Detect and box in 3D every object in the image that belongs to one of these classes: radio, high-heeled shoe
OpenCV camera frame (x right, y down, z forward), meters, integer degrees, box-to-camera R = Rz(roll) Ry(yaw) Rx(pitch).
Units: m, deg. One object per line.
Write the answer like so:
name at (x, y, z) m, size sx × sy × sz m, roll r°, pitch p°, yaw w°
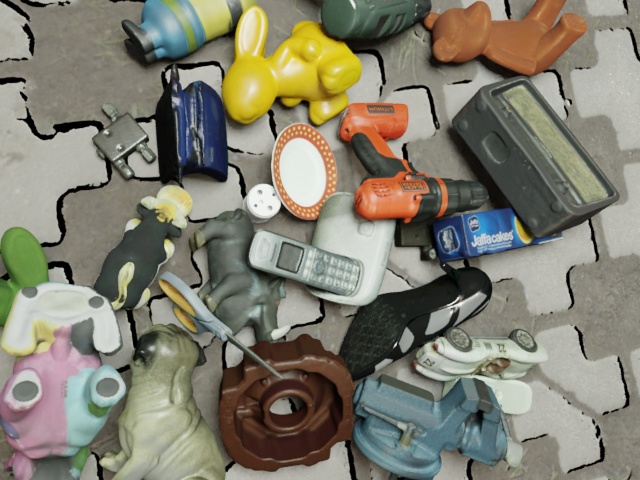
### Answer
radio at (0.299, -0.119, 0.759) m, size 0.131 × 0.073 × 0.230 m, roll -19°, pitch 70°, yaw -35°
high-heeled shoe at (0.136, 0.125, 0.760) m, size 0.249 × 0.086 × 0.145 m, roll -44°, pitch 135°, yaw 7°

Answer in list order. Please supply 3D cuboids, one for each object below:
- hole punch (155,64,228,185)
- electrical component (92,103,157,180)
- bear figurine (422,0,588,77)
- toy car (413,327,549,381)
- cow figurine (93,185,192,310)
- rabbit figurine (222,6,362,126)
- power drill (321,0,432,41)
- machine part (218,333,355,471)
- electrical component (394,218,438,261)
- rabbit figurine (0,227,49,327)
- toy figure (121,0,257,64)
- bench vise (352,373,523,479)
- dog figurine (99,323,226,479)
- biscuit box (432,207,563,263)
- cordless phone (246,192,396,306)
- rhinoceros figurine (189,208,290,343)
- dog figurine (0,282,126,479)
hole punch at (-0.152, -0.131, 0.673) m, size 0.092 × 0.116 × 0.142 m, roll 0°, pitch 85°, yaw -23°
electrical component at (-0.257, -0.127, 0.688) m, size 0.063 × 0.021 × 0.094 m, roll -40°, pitch 95°, yaw -15°
bear figurine at (0.263, -0.315, 0.795) m, size 0.196 × 0.132 × 0.120 m, roll 10°, pitch 52°, yaw -17°
toy car at (0.222, 0.160, 0.740) m, size 0.202 × 0.073 × 0.056 m, roll 5°, pitch 50°, yaw -25°
cow figurine at (-0.212, 0.005, 0.646) m, size 0.068 × 0.098 × 0.167 m, roll 28°, pitch 83°, yaw -11°
rabbit figurine at (-0.054, -0.221, 0.701) m, size 0.173 × 0.122 × 0.162 m, roll -30°, pitch 89°, yaw -15°
power drill at (0.037, -0.352, 0.736) m, size 0.207 × 0.086 × 0.232 m, roll 44°, pitch 43°, yaw 1°
machine part at (-0.042, 0.202, 0.663) m, size 0.179 × 0.056 × 0.179 m, roll -4°, pitch 111°, yaw -11°
electrical component at (0.148, -0.021, 0.772) m, size 0.078 × 0.045 × 0.102 m, roll 5°, pitch 83°, yaw -16°
rabbit figurine at (-0.369, 0.066, 0.610) m, size 0.170 × 0.121 × 0.159 m, roll 21°, pitch 72°, yaw -30°
toy figure at (-0.165, -0.290, 0.700) m, size 0.180 × 0.082 × 0.089 m, roll -43°, pitch 108°, yaw -19°
bench vise at (0.132, 0.282, 0.696) m, size 0.224 × 0.129 × 0.240 m, roll 18°, pitch 102°, yaw -8°
dog figurine at (-0.151, 0.205, 0.606) m, size 0.172 × 0.121 × 0.190 m, roll 24°, pitch 92°, yaw -25°
biscuit box at (0.255, -0.013, 0.764) m, size 0.202 × 0.063 × 0.059 m, roll -9°, pitch 87°, yaw -32°
cordless phone at (-0.001, -0.003, 0.684) m, size 0.184 × 0.089 × 0.146 m, roll 20°, pitch 79°, yaw -29°
rhinoceros figurine at (-0.101, 0.056, 0.689) m, size 0.112 × 0.073 × 0.190 m, roll -17°, pitch 88°, yaw -24°
dog figurine at (-0.286, 0.175, 0.579) m, size 0.108 × 0.219 × 0.192 m, roll 3°, pitch 46°, yaw -31°
